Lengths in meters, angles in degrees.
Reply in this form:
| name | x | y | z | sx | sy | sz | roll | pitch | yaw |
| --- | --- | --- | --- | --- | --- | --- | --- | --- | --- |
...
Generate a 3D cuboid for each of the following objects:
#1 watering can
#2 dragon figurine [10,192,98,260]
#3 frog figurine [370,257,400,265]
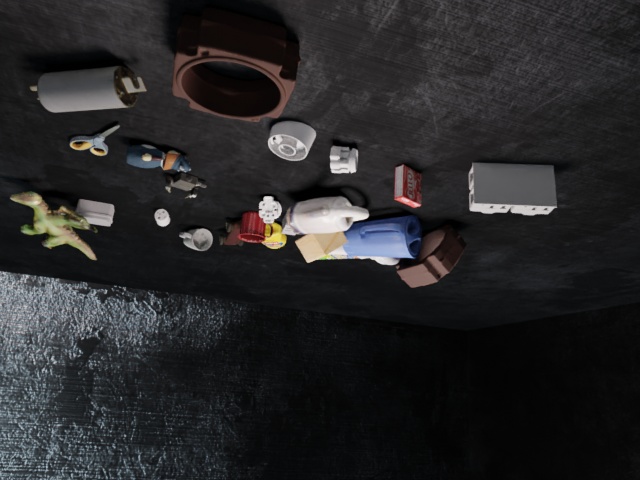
| name | x | y | z | sx | sy | sz | roll | pitch | yaw |
| --- | --- | --- | --- | --- | --- | --- | --- | --- | --- |
| watering can | 0.004 | -0.073 | 1.455 | 0.224 | 0.104 | 0.347 | -5 | -3 | 25 |
| dragon figurine | -0.823 | -0.038 | 1.671 | 0.242 | 0.124 | 0.403 | 2 | -29 | 36 |
| frog figurine | 0.205 | 0.038 | 1.794 | 0.158 | 0.123 | 0.138 | -22 | -5 | 34 |
